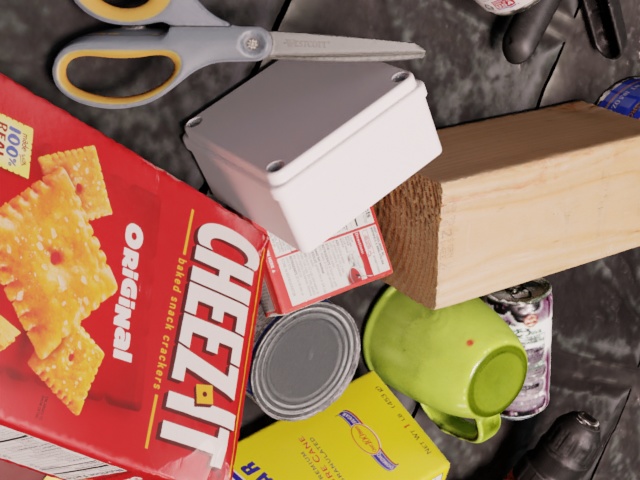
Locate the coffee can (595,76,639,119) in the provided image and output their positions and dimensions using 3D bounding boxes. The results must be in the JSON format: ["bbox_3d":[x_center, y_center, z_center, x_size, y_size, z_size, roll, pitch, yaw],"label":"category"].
[{"bbox_3d":[0.281,-0.059,0.801,0.102,0.140,0.103,-14,116,-31],"label":"coffee can"}]

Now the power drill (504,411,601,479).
[{"bbox_3d":[0.117,0.204,0.827,0.187,0.057,0.185,12,116,-35],"label":"power drill"}]

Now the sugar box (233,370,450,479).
[{"bbox_3d":[-0.011,0.166,0.714,0.176,0.093,0.048,-24,145,-27],"label":"sugar box"}]

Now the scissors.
[{"bbox_3d":[-0.048,-0.124,0.575,0.201,0.016,0.096,-13,105,-4],"label":"scissors"}]

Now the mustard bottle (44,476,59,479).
[{"bbox_3d":[-0.158,0.183,0.621,0.096,0.058,0.191,33,77,-34],"label":"mustard bottle"}]

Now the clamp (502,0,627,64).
[{"bbox_3d":[0.185,-0.202,0.742,0.120,0.039,0.171,-1,108,-45],"label":"clamp"}]

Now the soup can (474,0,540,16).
[{"bbox_3d":[0.099,-0.195,0.664,0.102,0.069,0.068,32,89,-40],"label":"soup can"}]

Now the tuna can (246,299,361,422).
[{"bbox_3d":[-0.017,0.076,0.714,0.086,0.034,0.086,-14,116,-31],"label":"tuna can"}]

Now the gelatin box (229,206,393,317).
[{"bbox_3d":[-0.004,0.001,0.679,0.089,0.030,0.073,-19,91,-29],"label":"gelatin box"}]

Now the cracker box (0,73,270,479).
[{"bbox_3d":[-0.129,0.031,0.547,0.213,0.072,0.164,31,55,-38],"label":"cracker box"}]

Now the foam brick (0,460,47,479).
[{"bbox_3d":[-0.187,0.110,0.580,0.051,0.078,0.053,34,88,-41],"label":"foam brick"}]

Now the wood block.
[{"bbox_3d":[0.134,-0.030,0.742,0.205,0.091,0.090,-14,117,-31],"label":"wood block"}]
